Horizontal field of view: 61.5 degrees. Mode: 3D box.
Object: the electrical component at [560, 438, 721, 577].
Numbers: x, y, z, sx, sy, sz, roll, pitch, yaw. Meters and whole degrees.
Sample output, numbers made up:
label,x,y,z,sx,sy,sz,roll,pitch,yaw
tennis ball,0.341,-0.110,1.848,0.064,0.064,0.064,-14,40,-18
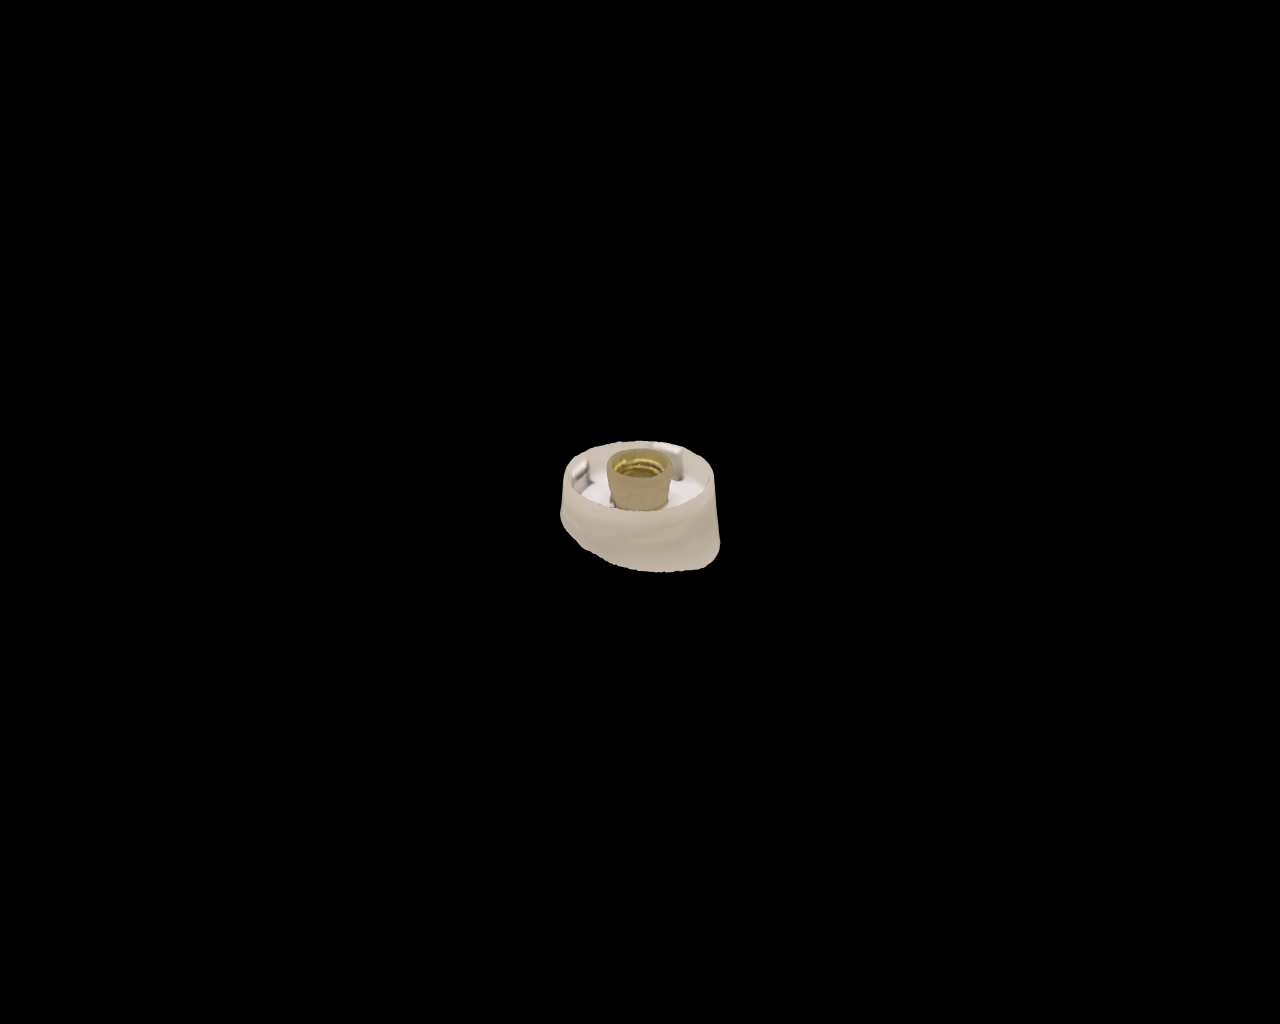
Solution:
label,x,y,z,sx,sy,sz,roll,pitch,yaw
electrical component,0.001,-0.003,0.650,0.099,0.064,0.099,0,30,0
